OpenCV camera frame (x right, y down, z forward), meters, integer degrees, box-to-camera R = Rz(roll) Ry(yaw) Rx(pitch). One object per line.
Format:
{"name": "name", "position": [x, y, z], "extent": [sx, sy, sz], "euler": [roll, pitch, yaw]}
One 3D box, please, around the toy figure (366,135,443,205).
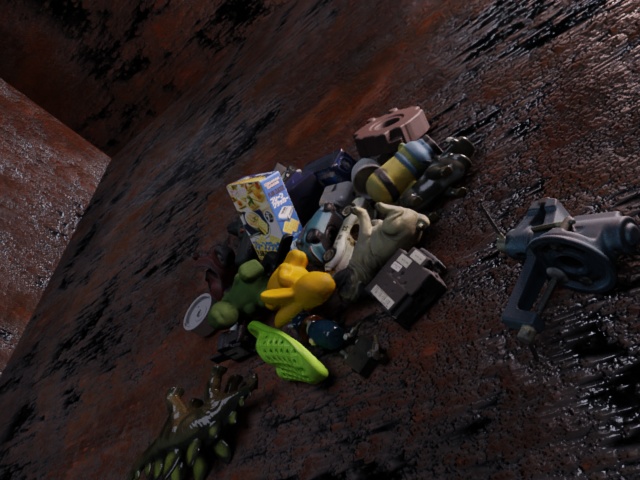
{"name": "toy figure", "position": [0.177, -0.152, 1.160], "extent": [0.180, 0.089, 0.082], "euler": [-46, 27, 12]}

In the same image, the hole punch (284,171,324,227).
{"name": "hole punch", "position": [-0.044, -0.103, 1.354], "extent": [0.092, 0.142, 0.116], "euler": [9, 53, 50]}

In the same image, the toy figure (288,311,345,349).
{"name": "toy figure", "position": [-0.010, 0.182, 1.077], "extent": [0.155, 0.064, 0.057], "euler": [6, 99, 59]}

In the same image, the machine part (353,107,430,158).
{"name": "machine part", "position": [0.164, -0.254, 1.258], "extent": [0.179, 0.056, 0.179], "euler": [-21, 24, 10]}

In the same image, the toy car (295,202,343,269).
{"name": "toy car", "position": [-0.002, -0.004, 1.210], "extent": [0.103, 0.109, 0.162], "euler": [-18, 43, 37]}

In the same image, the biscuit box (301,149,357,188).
{"name": "biscuit box", "position": [0.015, -0.173, 1.378], "extent": [0.063, 0.059, 0.203], "euler": [-60, 21, -18]}

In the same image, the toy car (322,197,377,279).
{"name": "toy car", "position": [0.066, 0.001, 1.152], "extent": [0.056, 0.073, 0.202], "euler": [-4, 53, 44]}

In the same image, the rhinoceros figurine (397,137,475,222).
{"name": "rhinoceros figurine", "position": [0.240, -0.122, 1.077], "extent": [0.190, 0.073, 0.112], "euler": [-49, 21, 5]}

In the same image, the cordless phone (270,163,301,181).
{"name": "cordless phone", "position": [-0.078, -0.127, 1.483], "extent": [0.146, 0.088, 0.184], "euler": [-53, 43, -6]}

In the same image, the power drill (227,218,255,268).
{"name": "power drill", "position": [-0.213, 0.018, 1.492], "extent": [0.232, 0.086, 0.207], "euler": [-13, 40, 41]}

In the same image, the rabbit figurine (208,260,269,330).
{"name": "rabbit figurine", "position": [-0.194, 0.142, 1.257], "extent": [0.170, 0.121, 0.159], "euler": [-36, 0, -20]}

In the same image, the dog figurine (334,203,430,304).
{"name": "dog figurine", "position": [0.121, 0.037, 1.047], "extent": [0.172, 0.121, 0.190], "euler": [-9, 65, 52]}

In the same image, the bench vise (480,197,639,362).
{"name": "bench vise", "position": [0.316, 0.040, 0.761], "extent": [0.224, 0.128, 0.240], "euler": [5, 54, 51]}

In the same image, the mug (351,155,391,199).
{"name": "mug", "position": [0.119, -0.161, 1.252], "extent": [0.109, 0.080, 0.107], "euler": [-46, 21, 16]}

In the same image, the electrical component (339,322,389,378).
{"name": "electrical component", "position": [0.076, 0.198, 0.965], "extent": [0.078, 0.045, 0.102], "euler": [-50, 32, -2]}

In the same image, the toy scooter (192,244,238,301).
{"name": "toy scooter", "position": [-0.265, 0.086, 1.373], "extent": [0.135, 0.183, 0.075], "euler": [10, 35, 29]}

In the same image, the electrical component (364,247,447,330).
{"name": "electrical component", "position": [0.161, 0.079, 0.972], "extent": [0.134, 0.058, 0.115], "euler": [-47, 34, 4]}

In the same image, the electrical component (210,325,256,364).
{"name": "electrical component", "position": [-0.198, 0.245, 1.233], "extent": [0.119, 0.074, 0.048], "euler": [-30, 38, 34]}

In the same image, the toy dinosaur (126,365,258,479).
{"name": "toy dinosaur", "position": [-0.284, 0.412, 1.141], "extent": [0.471, 0.105, 0.199], "euler": [-39, 37, 26]}

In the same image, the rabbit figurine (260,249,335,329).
{"name": "rabbit figurine", "position": [-0.043, 0.096, 1.084], "extent": [0.162, 0.121, 0.173], "euler": [-32, 15, -29]}
